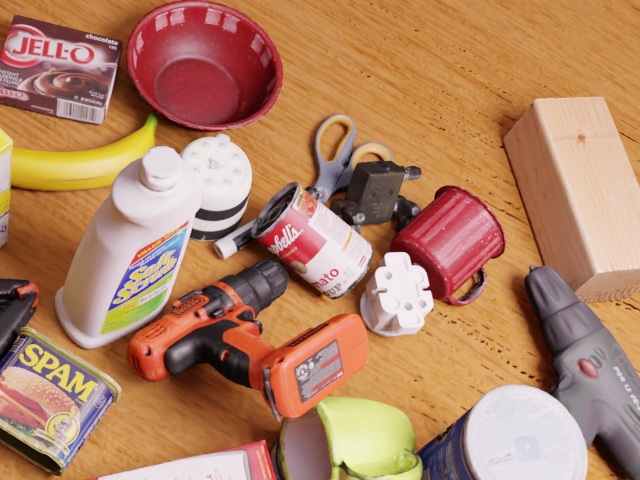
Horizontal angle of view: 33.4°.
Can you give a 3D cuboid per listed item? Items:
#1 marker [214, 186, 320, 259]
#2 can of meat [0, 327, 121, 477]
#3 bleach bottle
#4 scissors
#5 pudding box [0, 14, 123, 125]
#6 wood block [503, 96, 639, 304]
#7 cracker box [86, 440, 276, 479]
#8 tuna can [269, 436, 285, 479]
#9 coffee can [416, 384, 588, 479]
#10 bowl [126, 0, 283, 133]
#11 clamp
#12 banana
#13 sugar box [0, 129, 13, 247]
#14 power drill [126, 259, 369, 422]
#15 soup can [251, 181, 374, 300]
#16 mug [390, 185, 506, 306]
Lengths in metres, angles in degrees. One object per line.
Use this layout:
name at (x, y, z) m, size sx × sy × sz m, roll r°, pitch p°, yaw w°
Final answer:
marker at (-0.050, -0.019, 1.054) m, size 0.121 × 0.020 × 0.020 m, roll -32°, pitch 76°, yaw -20°
can of meat at (-0.234, 0.137, 0.900) m, size 0.102 × 0.057 × 0.083 m, roll 32°, pitch 61°, yaw 1°
bleach bottle at (-0.157, 0.003, 0.880) m, size 0.102 × 0.251 × 0.068 m, roll -26°, pitch 73°, yaw -28°
scissors at (0.018, -0.044, 1.102) m, size 0.096 × 0.016 × 0.201 m, roll 18°, pitch 59°, yaw -8°
pudding box at (-0.261, -0.169, 1.064) m, size 0.113 × 0.039 × 0.090 m, roll 13°, pitch 59°, yaw -11°
wood block at (0.281, -0.043, 1.143) m, size 0.090 × 0.090 × 0.206 m, roll -4°, pitch 65°, yaw -19°
cracker box at (-0.128, 0.267, 0.856) m, size 0.213 × 0.072 × 0.164 m, roll -9°, pitch 66°, yaw -21°
tuna can at (-0.002, 0.200, 0.954) m, size 0.086 × 0.034 × 0.086 m, roll 8°, pitch 61°, yaw -14°
coffee can at (0.141, 0.191, 0.878) m, size 0.102 × 0.140 × 0.103 m, roll 8°, pitch 60°, yaw -14°
bowl at (-0.122, -0.168, 1.099) m, size 0.162 × 0.055 × 0.162 m, roll 8°, pitch 61°, yaw -14°
clamp at (-0.329, 0.092, 0.896) m, size 0.209 × 0.036 × 0.165 m, roll -18°, pitch 59°, yaw -29°
banana at (-0.241, -0.076, 1.026) m, size 0.197 × 0.037 × 0.070 m, roll -11°, pitch 49°, yaw -24°
sugar box at (-0.309, -0.055, 0.907) m, size 0.093 × 0.176 × 0.048 m, roll 42°, pitch 56°, yaw 7°
power drill at (-0.050, 0.081, 0.932) m, size 0.184 × 0.188 × 0.057 m, roll -34°, pitch 121°, yaw -36°
soup can at (-0.007, 0.001, 1.023) m, size 0.102 × 0.069 × 0.068 m, roll 40°, pitch 56°, yaw -18°
mug at (0.130, 0.015, 1.071) m, size 0.081 × 0.093 × 0.117 m, roll -41°, pitch 119°, yaw -23°
